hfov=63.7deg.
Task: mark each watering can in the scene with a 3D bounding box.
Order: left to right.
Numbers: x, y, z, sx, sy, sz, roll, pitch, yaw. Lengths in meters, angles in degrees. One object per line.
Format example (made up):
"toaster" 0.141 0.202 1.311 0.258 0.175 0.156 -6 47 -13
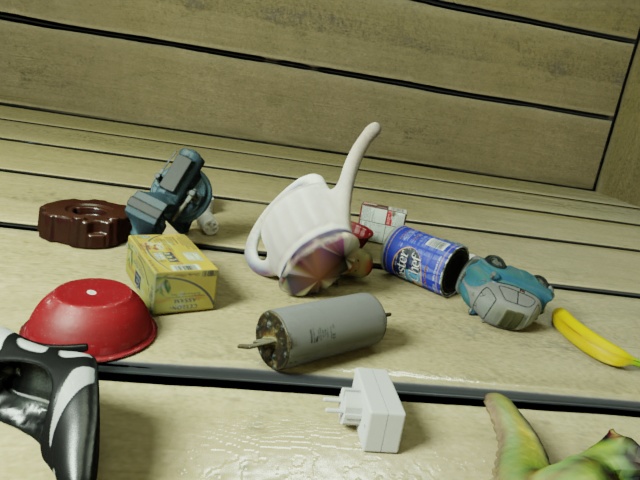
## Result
"watering can" 0.003 -0.045 0.899 0.102 0.345 0.229 36 19 -44

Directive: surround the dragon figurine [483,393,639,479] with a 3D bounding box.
"dragon figurine" 0.142 0.231 0.368 0.243 0.121 0.413 -3 10 -14
